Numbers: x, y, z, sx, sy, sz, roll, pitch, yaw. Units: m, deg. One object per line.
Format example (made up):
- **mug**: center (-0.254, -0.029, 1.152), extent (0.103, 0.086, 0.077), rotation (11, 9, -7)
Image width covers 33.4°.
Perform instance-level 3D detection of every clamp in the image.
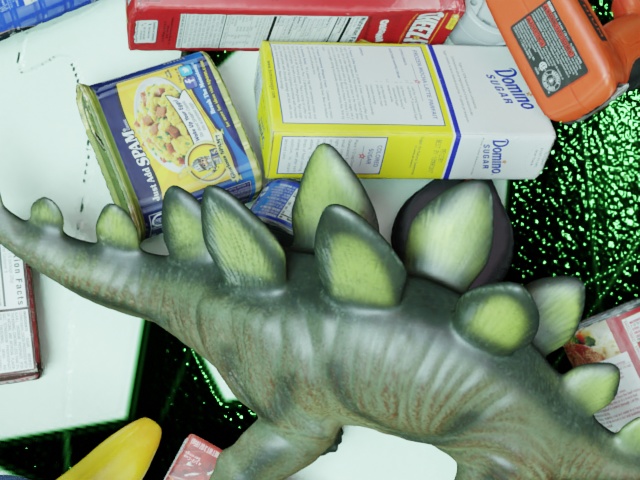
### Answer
- **clamp**: center (0.068, 0.025, 0.672), extent (0.120, 0.039, 0.171), rotation (10, 69, -11)

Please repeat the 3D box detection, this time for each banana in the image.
- **banana**: center (-0.179, 0.157, 0.597), extent (0.197, 0.037, 0.069), rotation (-13, 80, -13)

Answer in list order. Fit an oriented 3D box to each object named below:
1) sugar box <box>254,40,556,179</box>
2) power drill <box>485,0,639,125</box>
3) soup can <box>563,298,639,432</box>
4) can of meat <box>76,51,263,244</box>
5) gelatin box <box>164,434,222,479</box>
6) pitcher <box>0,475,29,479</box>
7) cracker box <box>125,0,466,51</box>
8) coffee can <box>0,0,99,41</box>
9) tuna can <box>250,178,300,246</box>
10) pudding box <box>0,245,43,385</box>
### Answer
- **sugar box**: center (0.050, -0.082, 0.674), extent (0.176, 0.048, 0.093), rotation (2, 47, -11)
- **power drill**: center (0.192, -0.159, 0.694), extent (0.187, 0.057, 0.184), rotation (-20, 79, -39)
- **soup can**: center (0.199, 0.091, 0.664), extent (0.068, 0.068, 0.102), rotation (-21, 82, -14)
- **can of meat**: center (-0.092, -0.058, 0.653), extent (0.083, 0.057, 0.102), rotation (-21, 81, -16)
- **gelatin box**: center (-0.055, 0.166, 0.620), extent (0.089, 0.030, 0.073), rotation (29, 74, -2)
- **pitcher**: center (-0.223, 0.197, 0.470), extent (0.242, 0.145, 0.149), rotation (10, 50, -37)
- **cracker box**: center (-0.022, -0.211, 0.694), extent (0.213, 0.072, 0.164), rotation (-2, 78, -11)
- **coffee can**: center (-0.205, -0.168, 0.635), extent (0.140, 0.103, 0.103), rotation (-27, 83, -15)
- **tuna can**: center (-0.004, 0.001, 0.640), extent (0.086, 0.086, 0.033), rotation (34, 72, -1)
- **pudding box**: center (-0.222, 0.042, 0.616), extent (0.113, 0.039, 0.090), rotation (-6, 77, -14)
